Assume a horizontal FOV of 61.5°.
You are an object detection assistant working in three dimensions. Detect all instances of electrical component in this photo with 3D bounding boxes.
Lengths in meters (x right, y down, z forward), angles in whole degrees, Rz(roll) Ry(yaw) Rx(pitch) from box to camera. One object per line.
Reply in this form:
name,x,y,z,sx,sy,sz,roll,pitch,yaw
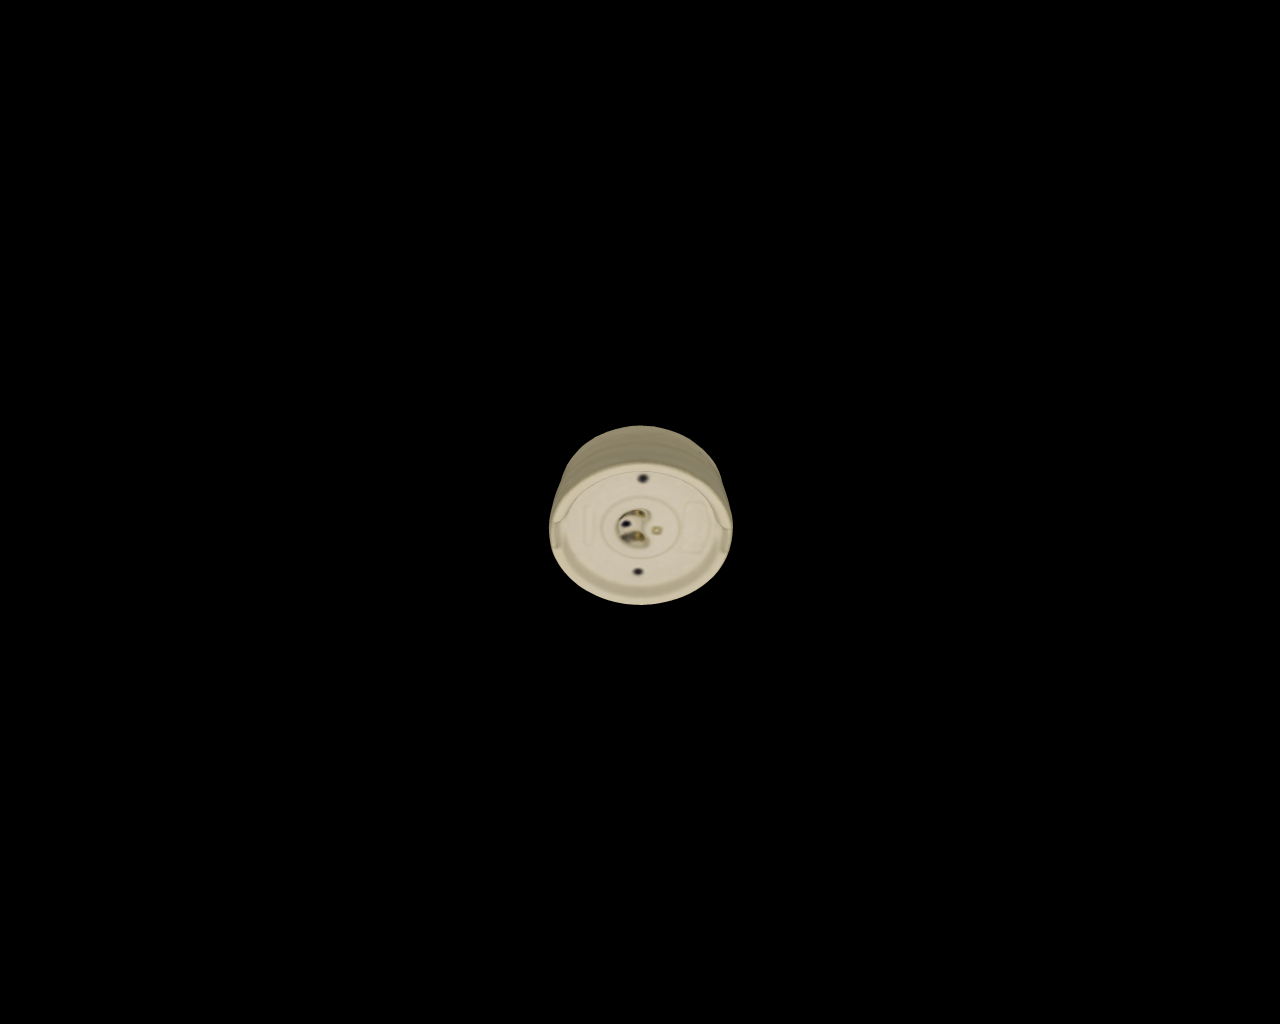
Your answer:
electrical component,0.001,-0.003,0.650,0.108,0.108,0.060,0,37,0
